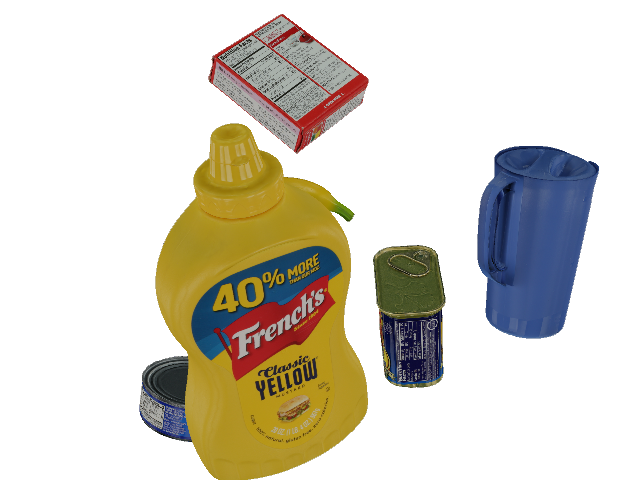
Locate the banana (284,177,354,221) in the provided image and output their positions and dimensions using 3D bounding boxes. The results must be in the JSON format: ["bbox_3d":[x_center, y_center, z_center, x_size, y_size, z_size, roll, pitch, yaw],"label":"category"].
[{"bbox_3d":[-0.069,-0.024,1.060,0.198,0.069,0.037,-14,21,23],"label":"banana"}]

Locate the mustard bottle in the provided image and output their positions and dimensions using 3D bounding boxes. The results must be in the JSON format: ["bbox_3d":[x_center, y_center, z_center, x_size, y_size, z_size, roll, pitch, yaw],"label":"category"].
[{"bbox_3d":[-0.030,0.029,0.525,0.096,0.191,0.058,-20,38,-16],"label":"mustard bottle"}]

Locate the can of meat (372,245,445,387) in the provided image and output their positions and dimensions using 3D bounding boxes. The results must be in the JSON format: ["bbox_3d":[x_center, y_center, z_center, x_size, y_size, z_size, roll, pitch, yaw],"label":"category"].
[{"bbox_3d":[0.078,0.067,0.934,0.057,0.084,0.102,-4,33,2],"label":"can of meat"}]

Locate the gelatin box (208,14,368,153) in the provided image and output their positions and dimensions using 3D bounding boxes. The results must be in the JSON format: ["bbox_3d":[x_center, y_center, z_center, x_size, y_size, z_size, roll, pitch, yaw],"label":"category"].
[{"bbox_3d":[-0.023,-0.113,0.758,0.073,0.089,0.030,-40,-19,-32],"label":"gelatin box"}]

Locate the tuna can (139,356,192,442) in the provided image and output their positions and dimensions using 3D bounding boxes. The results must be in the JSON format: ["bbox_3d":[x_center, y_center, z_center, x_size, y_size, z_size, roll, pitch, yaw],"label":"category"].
[{"bbox_3d":[-0.103,0.128,0.865,0.086,0.034,0.086,8,20,-3],"label":"tuna can"}]

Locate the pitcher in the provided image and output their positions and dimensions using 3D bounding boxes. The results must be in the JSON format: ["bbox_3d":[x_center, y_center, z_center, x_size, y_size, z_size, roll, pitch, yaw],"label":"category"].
[{"bbox_3d":[0.277,0.006,1.414,0.149,0.243,0.145,5,24,5],"label":"pitcher"}]
